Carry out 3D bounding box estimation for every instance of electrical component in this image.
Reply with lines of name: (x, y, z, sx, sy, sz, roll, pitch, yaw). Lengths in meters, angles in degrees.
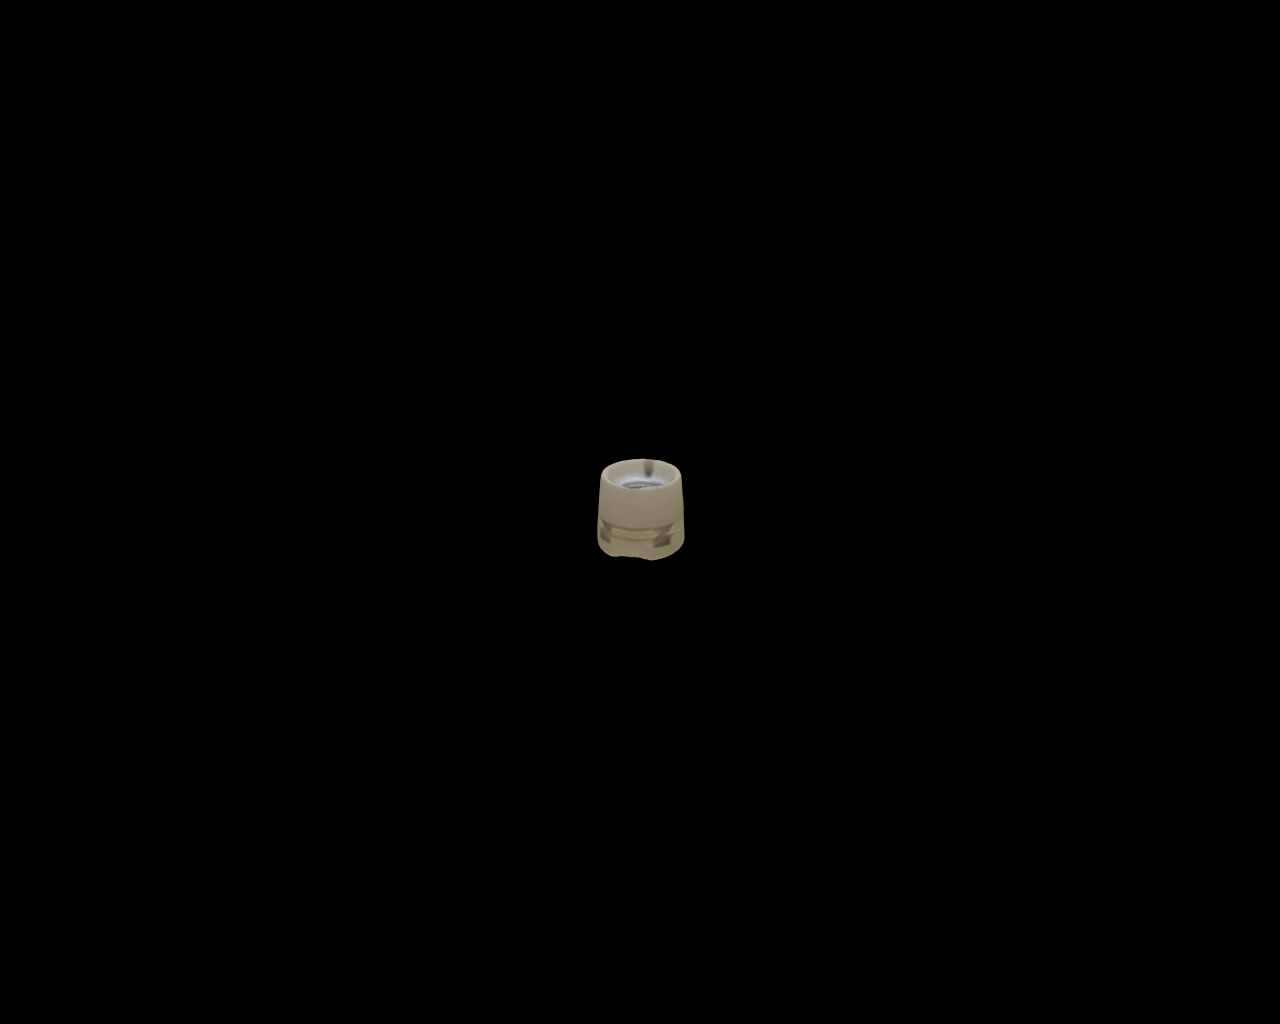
electrical component: (0.001, -0.003, 0.650, 0.055, 0.047, 0.055, 0, 25, 0)
